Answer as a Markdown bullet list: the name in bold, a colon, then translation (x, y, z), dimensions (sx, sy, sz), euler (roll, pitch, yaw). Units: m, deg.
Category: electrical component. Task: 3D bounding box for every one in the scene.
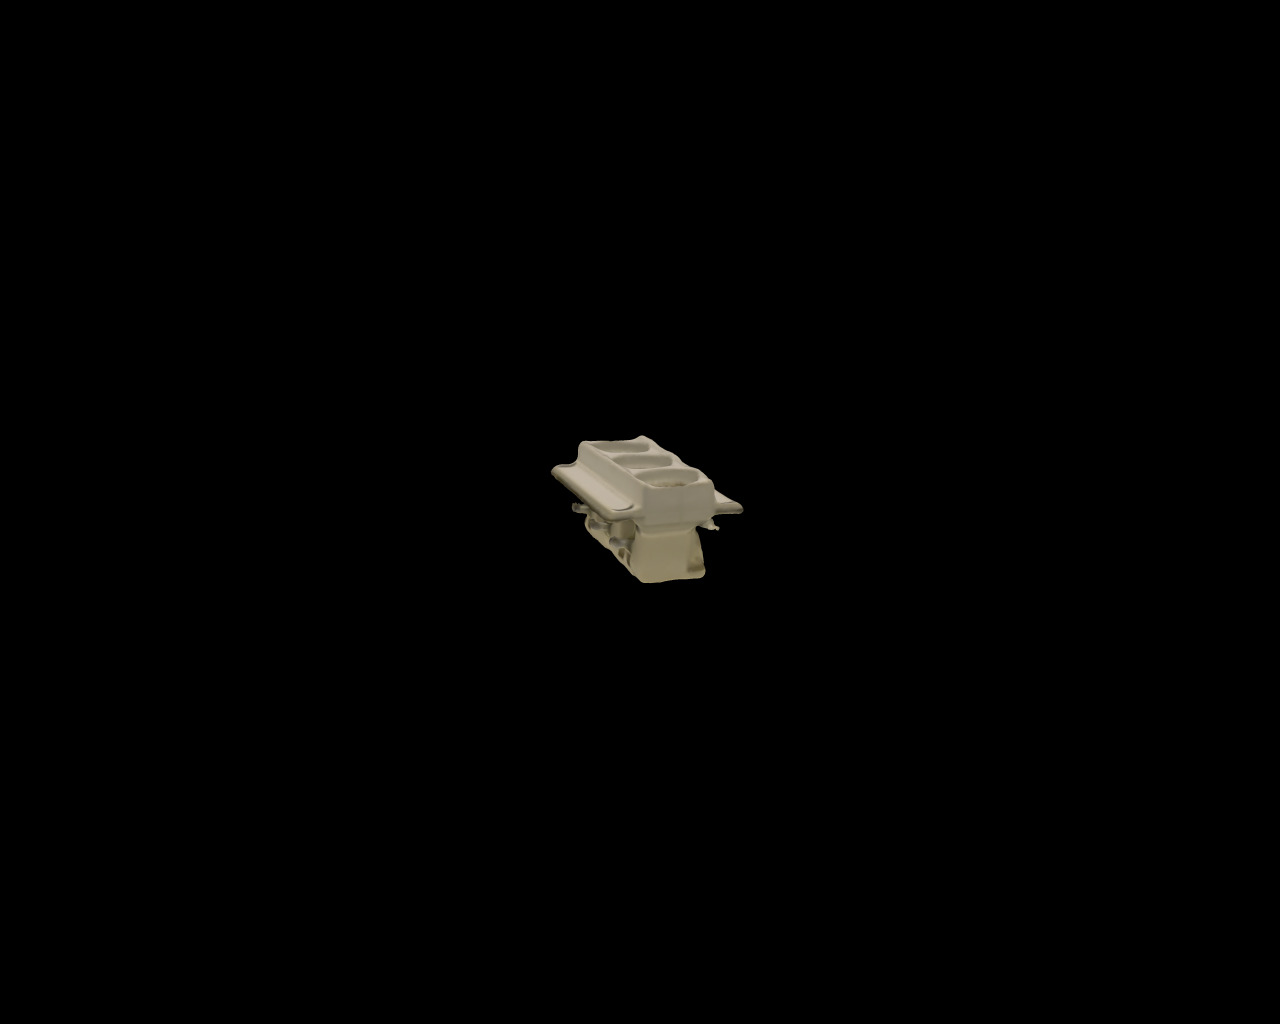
- **electrical component**: translation (0.001, -0.003, 0.650), dimensions (0.079, 0.063, 0.121), euler (-6, 17, -19)
